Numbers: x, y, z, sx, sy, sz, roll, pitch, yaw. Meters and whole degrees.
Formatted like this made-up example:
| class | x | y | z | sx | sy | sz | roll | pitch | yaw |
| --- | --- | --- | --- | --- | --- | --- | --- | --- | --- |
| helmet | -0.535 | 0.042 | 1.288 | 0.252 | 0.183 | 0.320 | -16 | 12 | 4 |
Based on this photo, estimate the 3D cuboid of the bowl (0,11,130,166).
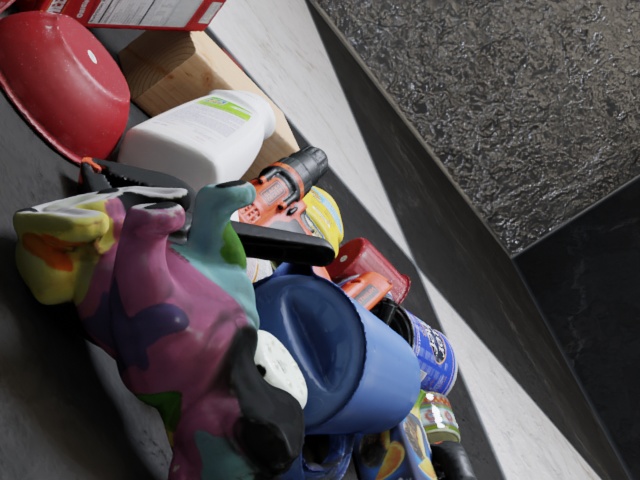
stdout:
| class | x | y | z | sx | sy | sz | roll | pitch | yaw |
| --- | --- | --- | --- | --- | --- | --- | --- | --- | --- |
| bowl | -0.213 | -0.140 | 0.913 | 0.162 | 0.055 | 0.162 | 51 | 13 | -17 |

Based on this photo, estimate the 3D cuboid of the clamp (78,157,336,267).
| class | x | y | z | sx | sy | sz | roll | pitch | yaw |
| --- | --- | --- | --- | --- | --- | --- | --- | --- | --- |
| clamp | -0.100 | -0.005 | 0.836 | 0.210 | 0.036 | 0.164 | 38 | 42 | 21 |

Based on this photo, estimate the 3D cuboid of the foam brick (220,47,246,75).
| class | x | y | z | sx | sy | sz | roll | pitch | yaw |
| --- | --- | --- | --- | --- | --- | --- | --- | --- | --- |
| foam brick | -0.127 | -0.180 | 1.280 | 0.053 | 0.078 | 0.051 | 39 | 21 | -58 |

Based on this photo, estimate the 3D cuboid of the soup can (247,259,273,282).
| class | x | y | z | sx | sy | sz | roll | pitch | yaw |
| --- | --- | --- | --- | --- | --- | --- | --- | --- | --- |
| soup can | -0.092 | 0.021 | 0.924 | 0.102 | 0.068 | 0.068 | 37 | 23 | -57 |

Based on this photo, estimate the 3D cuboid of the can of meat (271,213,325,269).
| class | x | y | z | sx | sy | sz | roll | pitch | yaw |
| --- | --- | --- | --- | --- | --- | --- | --- | --- | --- |
| can of meat | -0.039 | -0.010 | 1.227 | 0.102 | 0.057 | 0.084 | 55 | 11 | -5 |

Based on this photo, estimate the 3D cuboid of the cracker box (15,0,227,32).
| class | x | y | z | sx | sy | sz | roll | pitch | yaw |
| --- | --- | --- | --- | --- | --- | --- | --- | --- | --- |
| cracker box | -0.216 | -0.286 | 1.052 | 0.213 | 0.072 | 0.164 | -9 | 61 | -45 |

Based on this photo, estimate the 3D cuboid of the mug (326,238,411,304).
| class | x | y | z | sx | sy | sz | roll | pitch | yaw |
| --- | --- | --- | --- | --- | --- | --- | --- | --- | --- |
| mug | 0.048 | 0.060 | 1.332 | 0.081 | 0.093 | 0.117 | 46 | 51 | -19 |

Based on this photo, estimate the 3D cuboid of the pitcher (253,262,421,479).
| class | x | y | z | sx | sy | sz | roll | pitch | yaw |
| --- | --- | --- | --- | --- | --- | --- | --- | --- | --- |
| pitcher | 0.010 | 0.124 | 0.952 | 0.145 | 0.149 | 0.242 | 44 | 4 | 23 |

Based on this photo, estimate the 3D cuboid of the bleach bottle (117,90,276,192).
| class | x | y | z | sx | sy | sz | roll | pitch | yaw |
| --- | --- | --- | --- | --- | --- | --- | --- | --- | --- |
| bleach bottle | -0.097 | -0.098 | 1.035 | 0.102 | 0.068 | 0.250 | 24 | 25 | 9 |

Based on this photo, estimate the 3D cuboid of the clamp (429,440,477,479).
| class | x | y | z | sx | sy | sz | roll | pitch | yaw |
| --- | --- | --- | --- | --- | --- | --- | --- | --- | --- |
| clamp | 0.140 | 0.245 | 1.031 | 0.171 | 0.039 | 0.120 | -116 | -154 | -51 |

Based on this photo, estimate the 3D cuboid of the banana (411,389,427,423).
| class | x | y | z | sx | sy | sz | roll | pitch | yaw |
| --- | --- | --- | --- | --- | --- | --- | --- | --- | --- |
| banana | 0.125 | 0.262 | 1.137 | 0.198 | 0.069 | 0.037 | 65 | -13 | -4 |

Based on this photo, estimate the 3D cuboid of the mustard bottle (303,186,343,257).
| class | x | y | z | sx | sy | sz | roll | pitch | yaw |
| --- | --- | --- | --- | --- | --- | --- | --- | --- | --- |
| mustard bottle | -0.011 | -0.026 | 1.364 | 0.096 | 0.058 | 0.191 | 49 | 14 | -6 |

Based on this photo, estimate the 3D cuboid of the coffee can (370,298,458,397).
| class | x | y | z | sx | sy | sz | roll | pitch | yaw |
| --- | --- | --- | --- | --- | --- | --- | --- | --- | --- |
| coffee can | 0.087 | 0.133 | 1.226 | 0.140 | 0.103 | 0.103 | 35 | 24 | -57 |

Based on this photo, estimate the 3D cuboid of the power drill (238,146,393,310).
| class | x | y | z | sx | sy | sz | roll | pitch | yaw |
| --- | --- | --- | --- | --- | --- | --- | --- | --- | --- |
| power drill | -0.008 | 0.001 | 1.142 | 0.187 | 0.057 | 0.184 | 51 | 47 | -2 |

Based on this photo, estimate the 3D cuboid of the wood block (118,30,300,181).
| class | x | y | z | sx | sy | sz | roll | pitch | yaw |
| --- | --- | --- | --- | --- | --- | --- | --- | --- | --- |
| wood block | -0.120 | -0.149 | 1.199 | 0.205 | 0.090 | 0.091 | 42 | 19 | -45 |

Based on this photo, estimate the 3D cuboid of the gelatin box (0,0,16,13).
| class | x | y | z | sx | sy | sz | roll | pitch | yaw |
| --- | --- | --- | --- | --- | --- | --- | --- | --- | --- |
| gelatin box | -0.272 | -0.250 | 0.926 | 0.030 | 0.073 | 0.089 | 34 | 25 | -58 |

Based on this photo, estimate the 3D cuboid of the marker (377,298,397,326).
| class | x | y | z | sx | sy | sz | roll | pitch | yaw |
| --- | --- | --- | --- | --- | --- | --- | --- | --- | --- |
| marker | 0.056 | 0.120 | 1.140 | 0.020 | 0.121 | 0.020 | 19 | -1 | 0 |

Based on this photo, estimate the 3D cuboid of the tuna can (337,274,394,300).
| class | x | y | z | sx | sy | sz | roll | pitch | yaw |
| --- | --- | --- | --- | --- | --- | --- | --- | --- | --- |
| tuna can | 0.042 | 0.076 | 1.244 | 0.086 | 0.086 | 0.034 | 35 | 26 | -58 |
